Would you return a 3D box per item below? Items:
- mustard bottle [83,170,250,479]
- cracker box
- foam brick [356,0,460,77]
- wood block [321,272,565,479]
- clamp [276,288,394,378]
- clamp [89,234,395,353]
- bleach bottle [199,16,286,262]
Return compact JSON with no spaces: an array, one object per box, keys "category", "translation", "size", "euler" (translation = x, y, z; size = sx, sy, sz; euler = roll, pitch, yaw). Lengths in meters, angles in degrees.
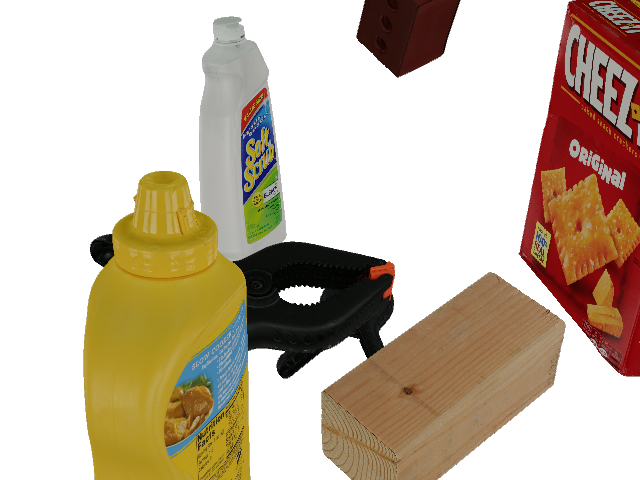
[{"category":"mustard bottle","translation":[-0.062,0.062,0.448],"size":[0.058,0.192,0.096],"euler":[12,28,18]},{"category":"cracker box","translation":[0.214,-0.039,0.738],"size":[0.072,0.214,0.164],"euler":[-7,34,-15]},{"category":"foam brick","translation":[0.067,-0.174,0.808],"size":[0.051,0.053,0.078],"euler":[-32,-24,-27]},{"category":"wood block","translation":[0.107,0.127,0.923],"size":[0.205,0.090,0.091],"euler":[-31,50,-28]},{"category":"clamp","translation":[0.040,0.088,1.106],"size":[0.120,0.171,0.039],"euler":[16,-40,17]},{"category":"clamp","translation":[-0.053,0.037,0.734],"size":[0.209,0.036,0.165],"euler":[-13,46,-20]},{"category":"bleach bottle","translation":[-0.089,-0.103,1.108],"size":[0.068,0.251,0.102],"euler":[13,31,31]}]
